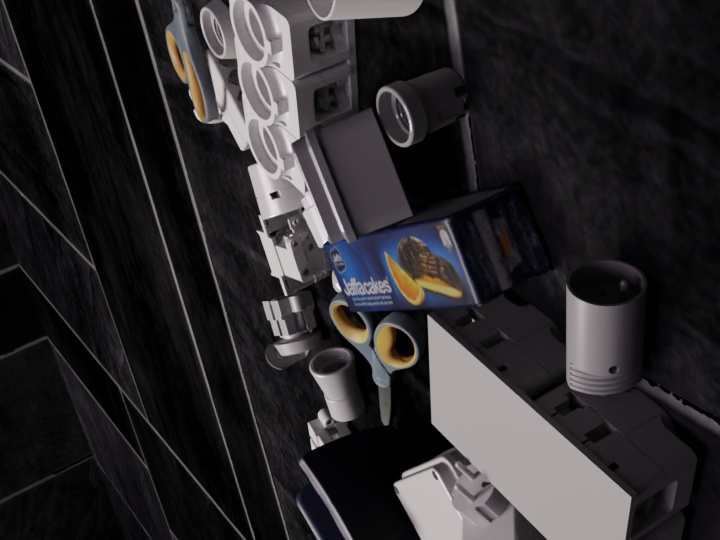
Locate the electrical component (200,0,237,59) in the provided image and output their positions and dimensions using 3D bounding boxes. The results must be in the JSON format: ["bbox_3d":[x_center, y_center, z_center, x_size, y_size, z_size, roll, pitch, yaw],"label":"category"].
[{"bbox_3d":[-0.092,-0.195,0.850,0.066,0.055,0.048,62,157,7],"label":"electrical component"}]

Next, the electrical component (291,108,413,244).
[{"bbox_3d":[-0.005,-0.066,0.737,0.113,0.057,0.078,-85,-26,-81],"label":"electrical component"}]

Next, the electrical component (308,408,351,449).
[{"bbox_3d":[-0.024,0.182,1.103,0.055,0.048,0.066,52,156,45],"label":"electrical component"}]

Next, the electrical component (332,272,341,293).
[{"bbox_3d":[0.000,0.000,0.880,0.035,0.035,0.061,61,155,8],"label":"electrical component"}]

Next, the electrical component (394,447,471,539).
[{"bbox_3d":[0.081,0.184,0.864,0.078,0.057,0.113,61,157,8],"label":"electrical component"}]

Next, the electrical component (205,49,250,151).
[{"bbox_3d":[-0.101,-0.146,0.930,0.083,0.047,0.076,62,157,6],"label":"electrical component"}]

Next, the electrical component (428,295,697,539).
[{"bbox_3d":[0.124,0.104,0.688,0.186,0.060,0.105,42,149,42],"label":"electrical component"}]

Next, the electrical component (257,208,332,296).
[{"bbox_3d":[-0.055,-0.018,0.970,0.064,0.042,0.081,20,132,57],"label":"electrical component"}]

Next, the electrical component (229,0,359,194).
[{"bbox_3d":[-0.051,-0.144,0.807,0.089,0.062,0.150,44,150,39],"label":"electrical component"}]

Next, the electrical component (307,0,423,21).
[{"bbox_3d":[-0.005,-0.205,0.675,0.099,0.064,0.099,167,90,-75],"label":"electrical component"}]

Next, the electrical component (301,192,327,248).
[{"bbox_3d":[-0.029,-0.054,0.878,0.078,0.040,0.040,64,157,1],"label":"electrical component"}]

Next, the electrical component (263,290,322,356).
[{"bbox_3d":[-0.065,0.052,1.060,0.066,0.048,0.055,-6,100,66],"label":"electrical component"}]

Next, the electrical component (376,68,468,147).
[{"bbox_3d":[0.040,-0.103,0.674,0.040,0.046,0.040,47,151,36],"label":"electrical component"}]

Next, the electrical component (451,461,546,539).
[{"bbox_3d":[0.090,0.162,0.753,0.047,0.083,0.076,-29,123,28],"label":"electrical component"}]

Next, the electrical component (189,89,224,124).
[{"bbox_3d":[-0.138,-0.170,0.991,0.062,0.048,0.048,64,158,21],"label":"electrical component"}]

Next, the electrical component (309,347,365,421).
[{"bbox_3d":[-0.019,0.112,1.027,0.044,0.044,0.065,33,146,51],"label":"electrical component"}]

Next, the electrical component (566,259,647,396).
[{"bbox_3d":[0.139,0.039,0.610,0.043,0.043,0.081,39,146,45],"label":"electrical component"}]

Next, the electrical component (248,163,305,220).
[{"bbox_3d":[-0.065,-0.074,0.919,0.055,0.055,0.047,-6,105,66],"label":"electrical component"}]
